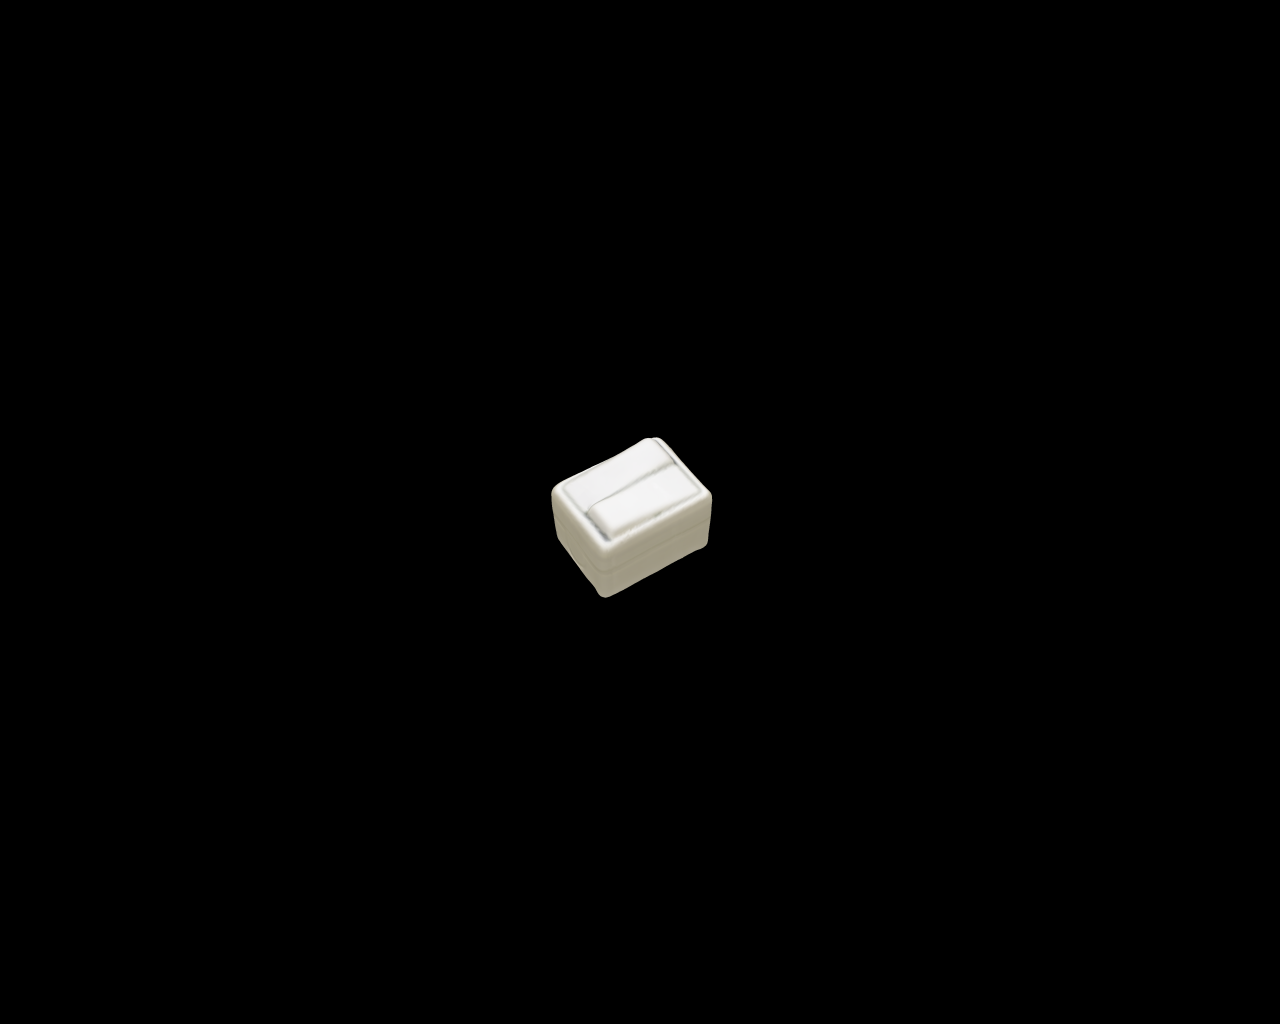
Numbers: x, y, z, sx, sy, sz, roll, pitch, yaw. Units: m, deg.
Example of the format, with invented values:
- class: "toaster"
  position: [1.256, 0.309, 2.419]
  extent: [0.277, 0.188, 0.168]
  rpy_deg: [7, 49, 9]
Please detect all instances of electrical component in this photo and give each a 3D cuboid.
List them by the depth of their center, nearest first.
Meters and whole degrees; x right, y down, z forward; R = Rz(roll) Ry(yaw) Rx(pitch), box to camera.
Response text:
- class: "electrical component"
  position: [0.001, -0.003, 0.650]
  extent: [0.096, 0.062, 0.061]
  rpy_deg: [-27, -33, -19]
